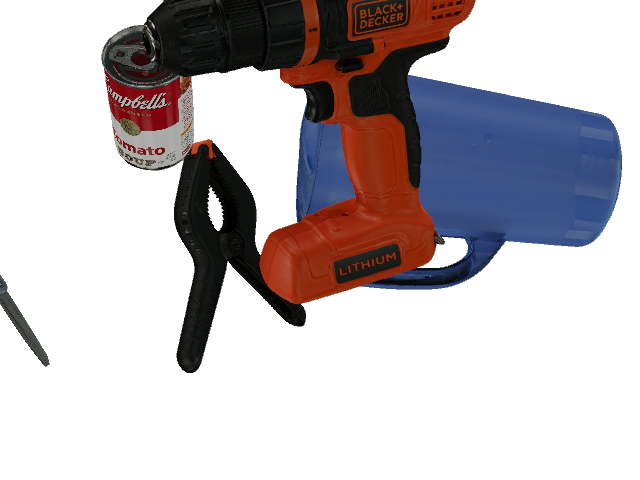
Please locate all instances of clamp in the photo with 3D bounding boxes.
[{"bbox_3d":[-0.084,0.009,1.018,0.036,0.210,0.164,-8,1,41],"label":"clamp"}]

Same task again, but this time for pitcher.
[{"bbox_3d":[0.102,-0.051,0.837,0.242,0.149,0.145,7,35,-7],"label":"pitcher"}]

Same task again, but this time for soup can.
[{"bbox_3d":[-0.138,-0.114,0.862,0.068,0.068,0.102,0,-36,-4],"label":"soup can"}]

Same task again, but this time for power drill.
[{"bbox_3d":[0.000,-0.060,0.584,0.184,0.188,0.057,-15,34,-20],"label":"power drill"}]

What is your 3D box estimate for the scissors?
[{"bbox_3d":[-0.328,0.029,1.087,0.016,0.201,0.096,-26,26,23],"label":"scissors"}]
